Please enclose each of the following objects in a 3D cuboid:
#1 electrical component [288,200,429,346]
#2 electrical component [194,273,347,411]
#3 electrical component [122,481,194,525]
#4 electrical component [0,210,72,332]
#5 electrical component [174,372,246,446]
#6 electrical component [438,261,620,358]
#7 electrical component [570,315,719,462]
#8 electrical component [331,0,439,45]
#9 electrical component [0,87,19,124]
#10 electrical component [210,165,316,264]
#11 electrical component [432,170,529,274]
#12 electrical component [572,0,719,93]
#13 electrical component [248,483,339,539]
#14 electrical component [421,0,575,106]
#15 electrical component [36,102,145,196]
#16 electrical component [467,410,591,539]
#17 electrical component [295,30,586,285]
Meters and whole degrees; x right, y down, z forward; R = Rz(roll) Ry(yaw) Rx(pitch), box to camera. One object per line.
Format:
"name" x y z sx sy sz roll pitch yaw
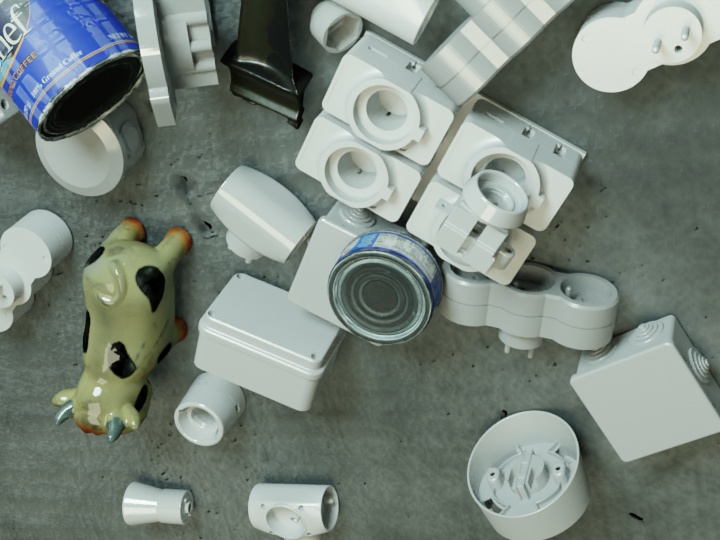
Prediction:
"electrical component" 0.000 0.000 0.876 0.100 0.048 0.099 27 125 4
"electrical component" -0.076 0.060 0.923 0.113 0.078 0.057 22 127 7
"electrical component" -0.204 0.240 1.099 0.065 0.044 0.044 1 119 14
"electrical component" -0.324 0.010 0.987 0.052 0.073 0.138 40 124 -6
"electrical component" -0.142 0.131 1.007 0.055 0.047 0.055 9 122 15
"electrical component" 0.130 0.037 0.849 0.138 0.052 0.073 12 123 14
"electrical component" 0.228 0.092 0.847 0.100 0.048 0.099 -27 107 31
"electrical component" 0.021 -0.209 0.749 0.077 0.043 0.079 29 125 2
"electrical component" -0.310 -0.148 0.875 0.059 0.095 0.053 -9 115 25
"electrical component" -0.087 -0.035 0.891 0.077 0.043 0.079 38 134 1
"electrical component" 0.086 -0.036 0.751 0.066 0.048 0.055 31 132 1
"electrical component" 0.202 -0.157 0.694 0.138 0.073 0.052 -21 110 29
"electrical component" -0.060 0.244 1.045 0.077 0.044 0.079 -3 118 22
"electrical component" 0.090 -0.183 0.727 0.074 0.052 0.138 43 116 -8
"electrical component" -0.223 -0.106 0.895 0.080 0.051 0.080 9 122 15
"electrical component" 0.142 0.175 0.901 0.099 0.099 0.064 -12 120 26
"electrical component" 0.057 -0.080 0.801 0.186 0.060 0.105 30 125 2
